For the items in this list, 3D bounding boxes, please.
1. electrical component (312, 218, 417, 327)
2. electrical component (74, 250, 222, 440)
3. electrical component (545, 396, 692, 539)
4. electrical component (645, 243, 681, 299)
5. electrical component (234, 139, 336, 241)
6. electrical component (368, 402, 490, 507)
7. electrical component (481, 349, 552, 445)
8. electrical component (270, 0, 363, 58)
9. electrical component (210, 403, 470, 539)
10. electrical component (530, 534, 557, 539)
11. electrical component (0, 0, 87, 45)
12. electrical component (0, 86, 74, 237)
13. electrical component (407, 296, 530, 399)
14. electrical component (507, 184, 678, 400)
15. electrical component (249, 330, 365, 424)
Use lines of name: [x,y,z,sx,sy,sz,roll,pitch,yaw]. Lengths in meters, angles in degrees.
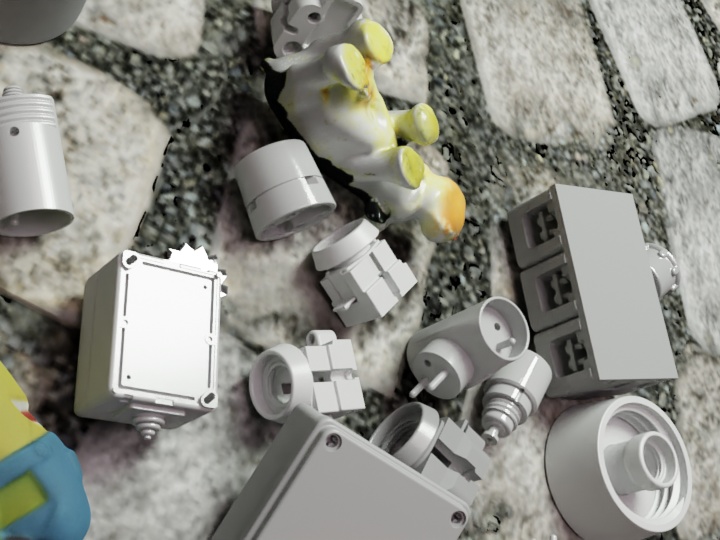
electrical component: [0.000,0.000,0.709,0.066,0.048,0.055,-43,106,-40]
electrical component: [-0.117,0.047,0.587,0.062,0.061,0.096,14,63,-33]
electrical component: [0.195,0.144,0.784,0.108,0.060,0.108,16,62,-32]
electrical component: [0.228,0.010,0.879,0.062,0.048,0.048,-32,92,-35]
electrical component: [-0.049,-0.051,0.688,0.055,0.055,0.047,-14,76,-40]
electrical component: [0.040,0.121,0.679,0.057,0.058,0.078,45,51,-16]
electrical component: [0.105,0.090,0.752,0.040,0.040,0.078,45,51,-13]
electrical component: [-0.031,-0.176,0.746,0.058,0.078,0.057,17,43,-29]
electrical component: [-0.014,0.148,0.599,0.109,0.056,0.108,35,84,-20]
electrical component: [0.117,0.209,0.692,0.047,0.066,0.076,24,58,-28]
electrical component: [-0.201,-0.194,0.629,0.108,0.060,0.108,16,62,-31]
electrical component: [-0.187,-0.063,0.595,0.043,0.043,0.081,-2,72,-38]
electrical component: [0.061,0.059,0.708,0.044,0.077,0.079,54,49,-5]
electrical component: [0.173,0.018,0.821,0.089,0.062,0.150,3,69,-36]
electrical component: [-0.033,0.069,0.654,0.055,0.048,0.066,3,69,-45]
